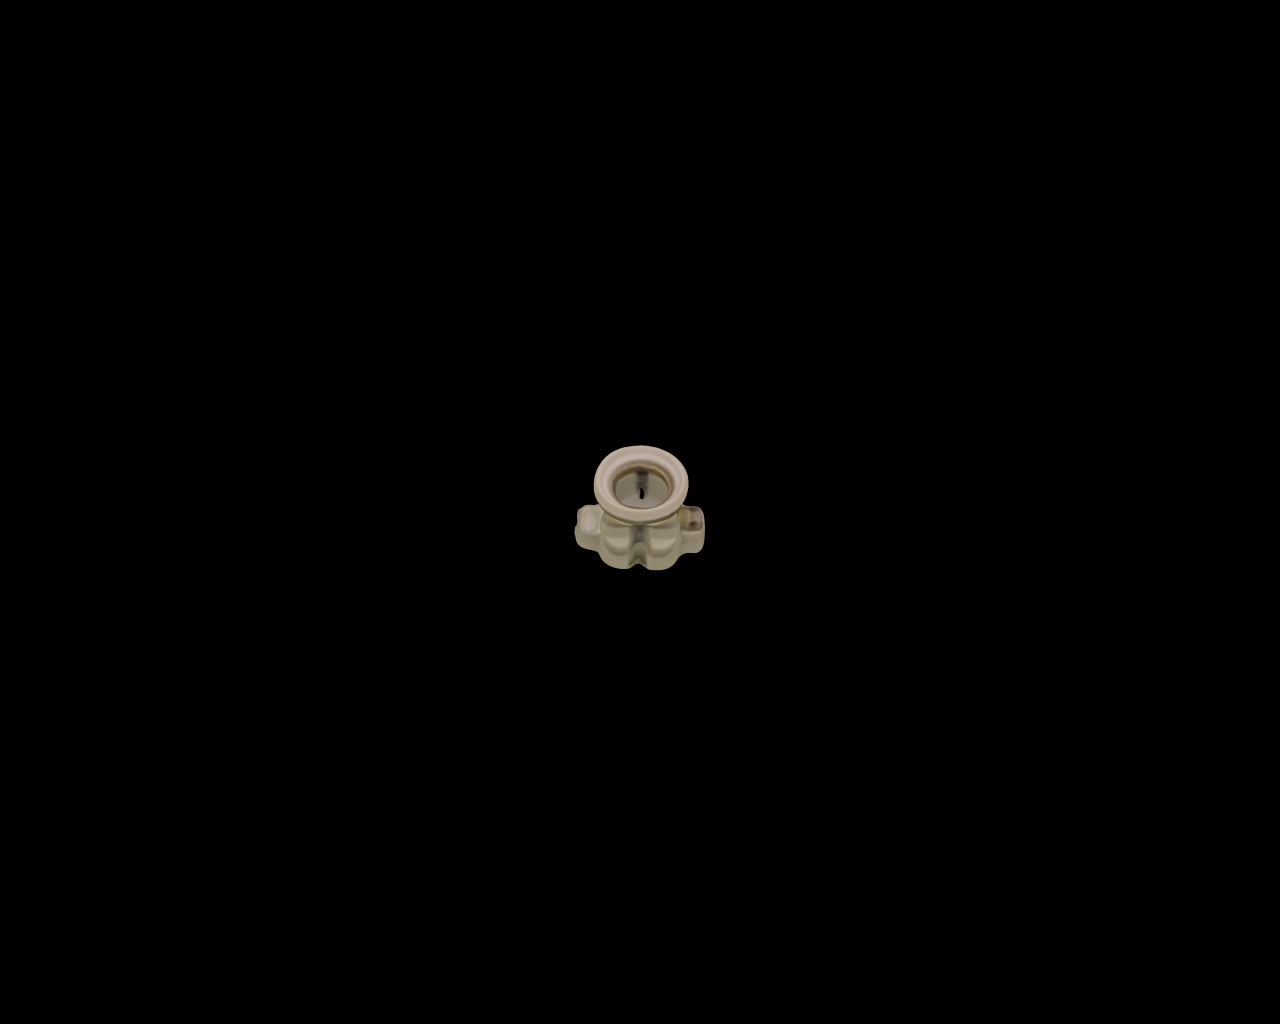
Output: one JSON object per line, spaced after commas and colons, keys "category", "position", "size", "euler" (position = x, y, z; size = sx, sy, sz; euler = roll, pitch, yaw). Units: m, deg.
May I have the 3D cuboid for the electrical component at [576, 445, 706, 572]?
{"category": "electrical component", "position": [0.001, -0.003, 0.650], "size": [0.078, 0.058, 0.056], "euler": [2, -40, 2]}
